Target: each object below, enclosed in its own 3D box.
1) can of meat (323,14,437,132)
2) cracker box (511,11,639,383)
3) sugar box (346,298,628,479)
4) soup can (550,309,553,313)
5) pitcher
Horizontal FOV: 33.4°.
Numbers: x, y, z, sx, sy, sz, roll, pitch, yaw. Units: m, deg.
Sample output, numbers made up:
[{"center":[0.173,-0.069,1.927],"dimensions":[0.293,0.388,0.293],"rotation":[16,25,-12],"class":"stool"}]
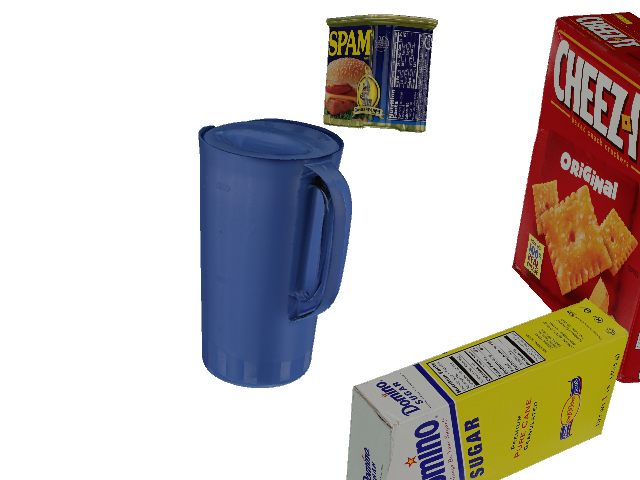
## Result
[{"center":[0.043,-0.128,0.822],"dimensions":[0.057,0.084,0.102],"rotation":[0,8,-27],"class":"can of meat"},{"center":[0.213,-0.032,0.755],"dimensions":[0.072,0.214,0.164],"rotation":[-7,32,-17],"class":"cracker box"},{"center":[0.101,0.105,0.649],"dimensions":[0.176,0.093,0.048],"rotation":[-19,41,-26],"class":"sugar box"},{"center":[0.267,0.028,1.062],"dimensions":[0.068,0.102,0.068],"rotation":[1,18,-1],"class":"soup can"},{"center":[-0.047,0.016,1.002],"dimensions":[0.145,0.243,0.149],"rotation":[5,21,1],"class":"pitcher"}]
